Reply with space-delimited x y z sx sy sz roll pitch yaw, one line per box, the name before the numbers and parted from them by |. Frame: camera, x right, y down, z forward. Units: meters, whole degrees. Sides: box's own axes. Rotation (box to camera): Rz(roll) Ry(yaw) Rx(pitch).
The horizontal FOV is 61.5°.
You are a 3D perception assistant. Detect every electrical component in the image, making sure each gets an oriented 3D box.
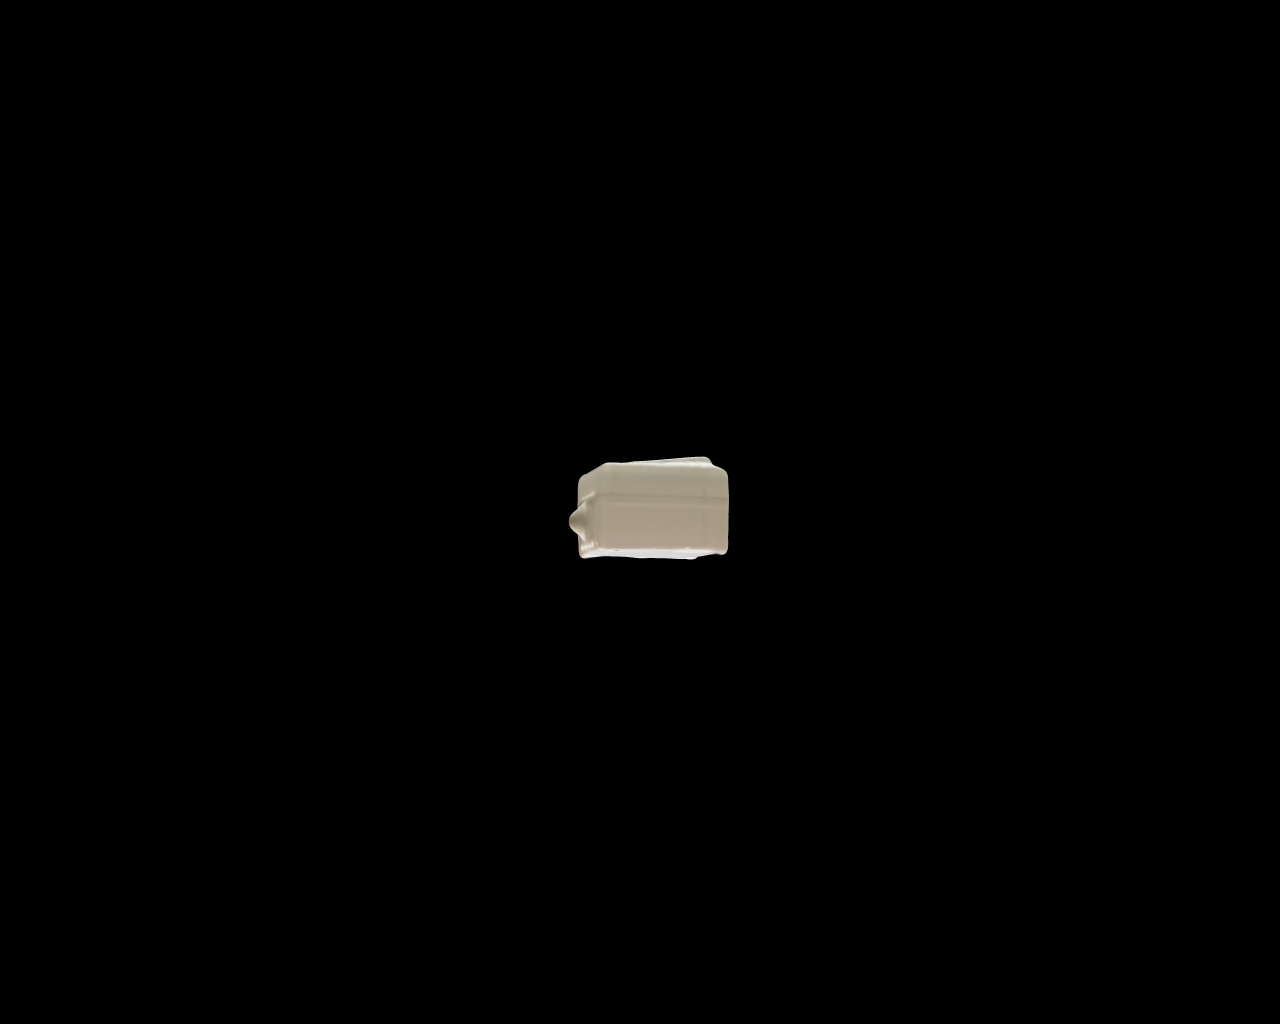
electrical component | 0.001 -0.003 0.650 0.096 0.061 0.061 2 -7 -18
